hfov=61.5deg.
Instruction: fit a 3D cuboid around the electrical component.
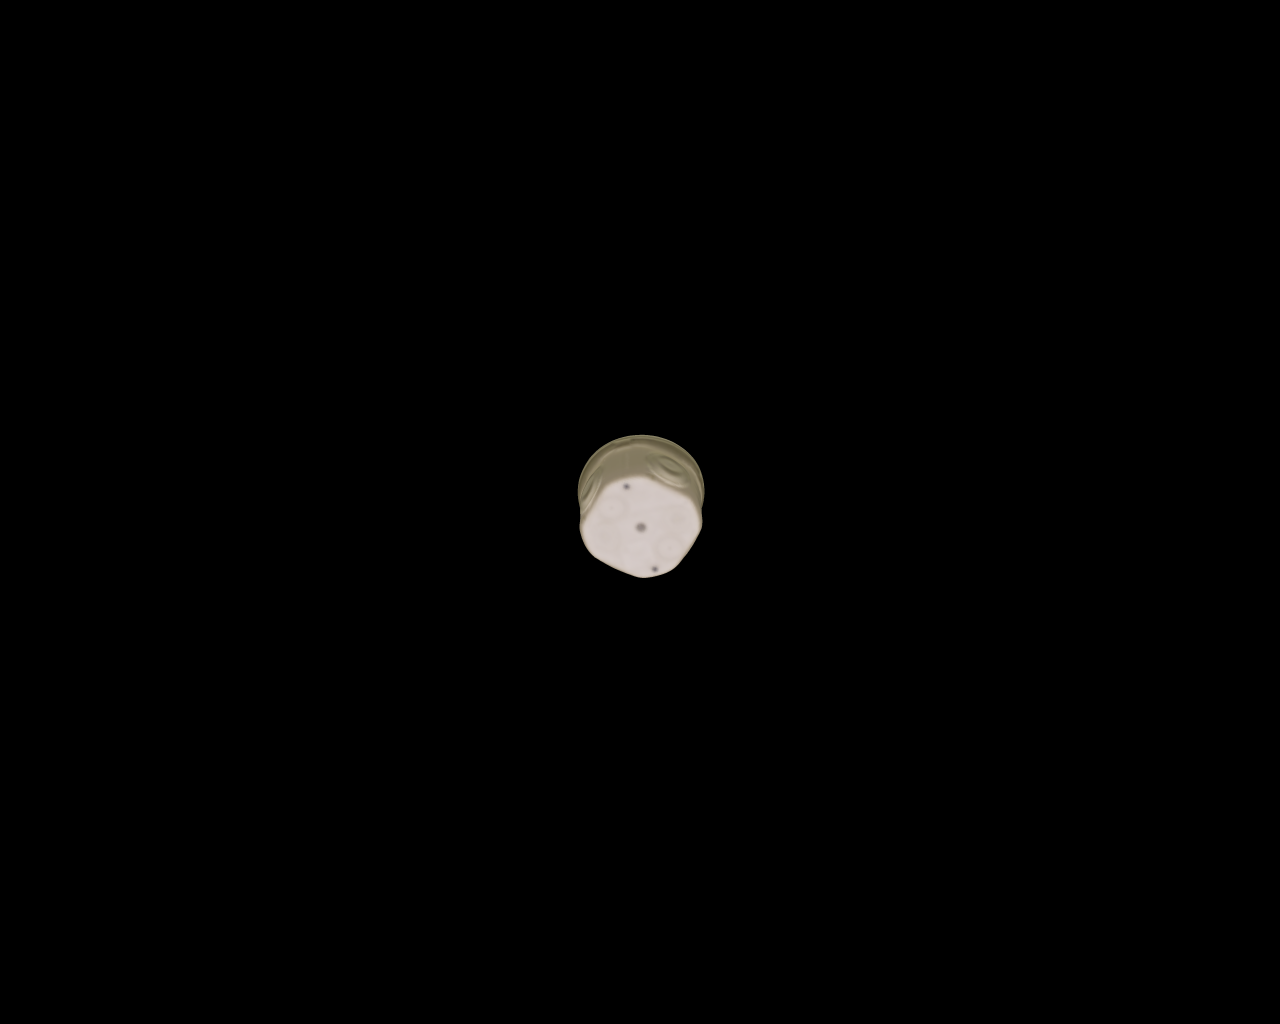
[{"bbox_3d":[0.001,-0.003,0.650,0.080,0.080,0.051,0,30,0],"label":"electrical component"}]
